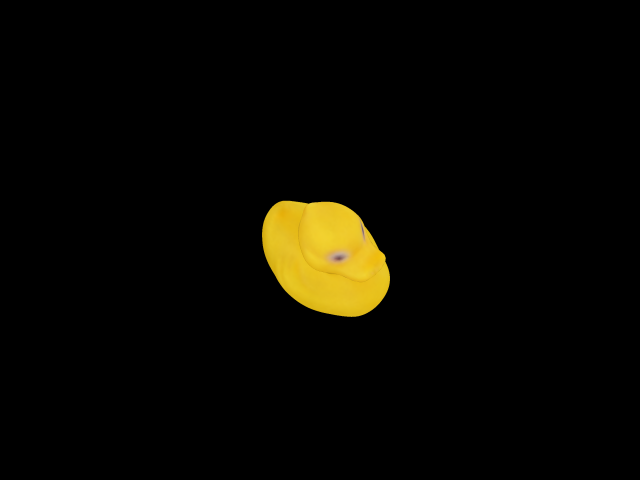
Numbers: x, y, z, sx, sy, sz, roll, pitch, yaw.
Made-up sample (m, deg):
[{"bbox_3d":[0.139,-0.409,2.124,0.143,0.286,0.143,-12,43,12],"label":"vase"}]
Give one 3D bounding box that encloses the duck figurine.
[{"bbox_3d":[0.004,0.001,0.400,0.104,0.086,0.077,37,71,15],"label":"duck figurine"}]
